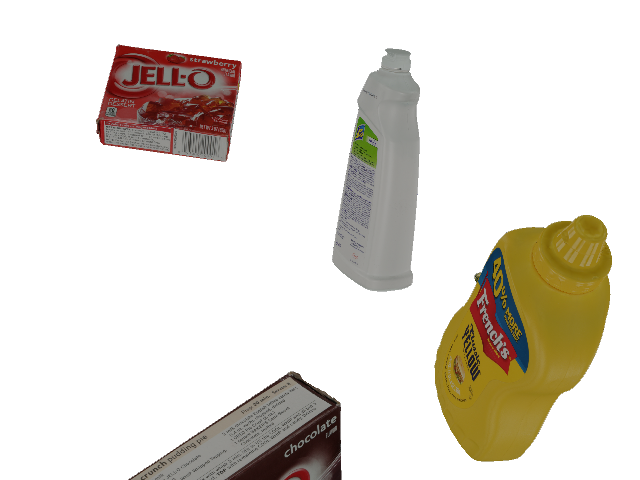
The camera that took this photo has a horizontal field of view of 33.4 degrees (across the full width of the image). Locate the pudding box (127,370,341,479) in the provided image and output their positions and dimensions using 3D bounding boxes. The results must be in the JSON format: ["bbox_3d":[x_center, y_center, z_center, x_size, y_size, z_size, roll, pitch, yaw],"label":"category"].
[{"bbox_3d":[-0.040,0.126,0.493,0.039,0.090,0.113,30,47,34],"label":"pudding box"}]

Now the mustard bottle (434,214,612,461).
[{"bbox_3d":[0.121,0.049,0.624,0.058,0.096,0.192,1,-36,-13],"label":"mustard bottle"}]

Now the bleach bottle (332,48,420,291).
[{"bbox_3d":[0.070,-0.079,1.155,0.068,0.251,0.103,-5,23,-30],"label":"bleach bottle"}]

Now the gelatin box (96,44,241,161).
[{"bbox_3d":[-0.102,-0.095,0.730,0.089,0.073,0.030,8,-38,-4],"label":"gelatin box"}]

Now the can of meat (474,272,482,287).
[{"bbox_3d":[0.201,0.091,1.146,0.057,0.084,0.102,2,17,-23],"label":"can of meat"}]
